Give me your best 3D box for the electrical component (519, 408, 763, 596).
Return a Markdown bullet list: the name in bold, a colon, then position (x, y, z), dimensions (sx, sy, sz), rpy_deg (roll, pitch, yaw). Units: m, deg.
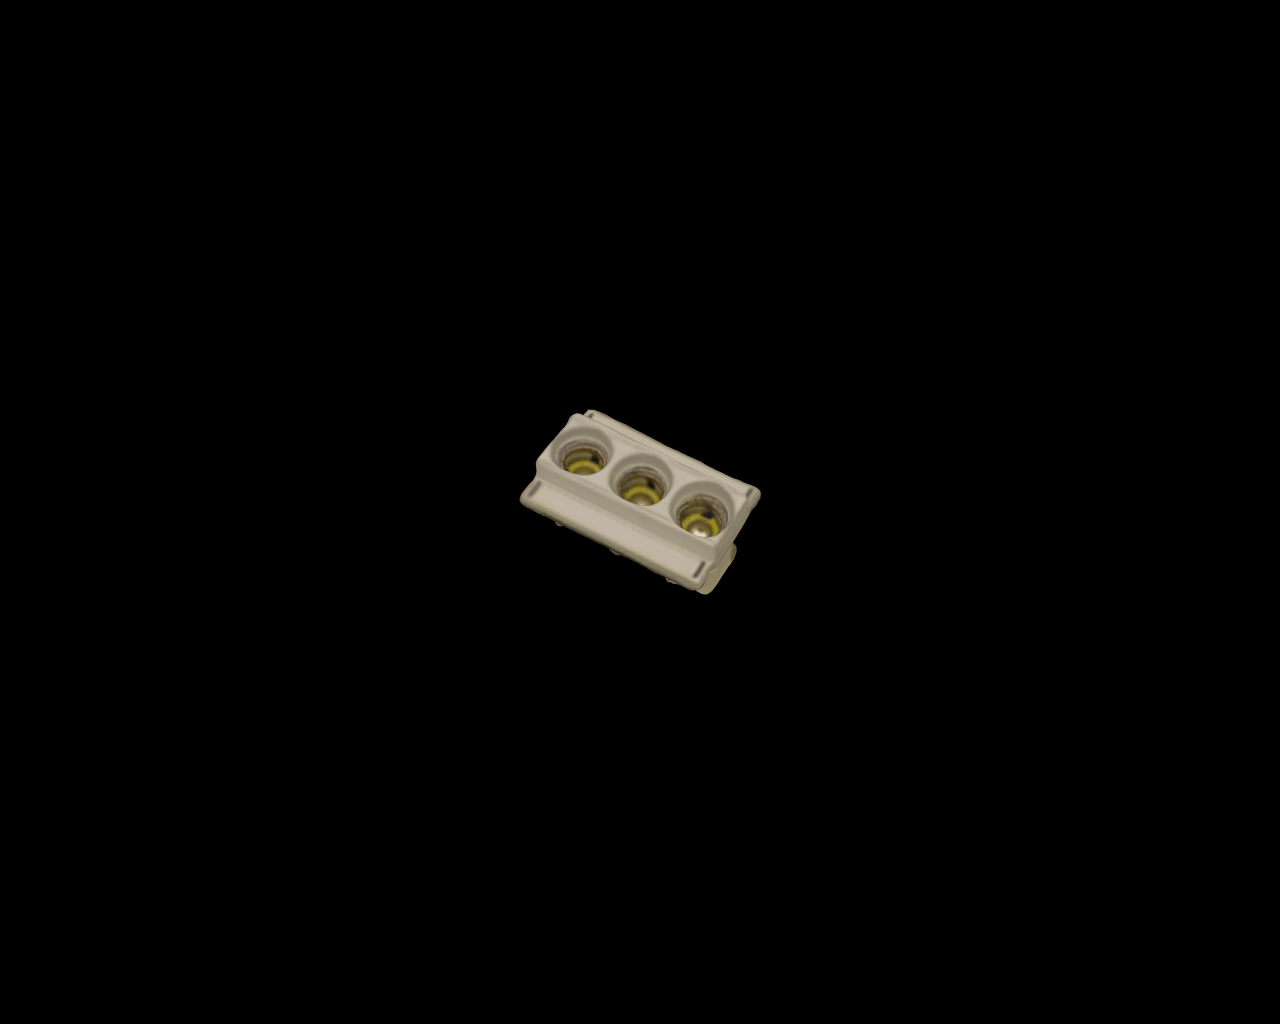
- **electrical component**: position (0.001, -0.003, 0.650), dimensions (0.121, 0.079, 0.063), rpy_deg (26, -30, 17)
